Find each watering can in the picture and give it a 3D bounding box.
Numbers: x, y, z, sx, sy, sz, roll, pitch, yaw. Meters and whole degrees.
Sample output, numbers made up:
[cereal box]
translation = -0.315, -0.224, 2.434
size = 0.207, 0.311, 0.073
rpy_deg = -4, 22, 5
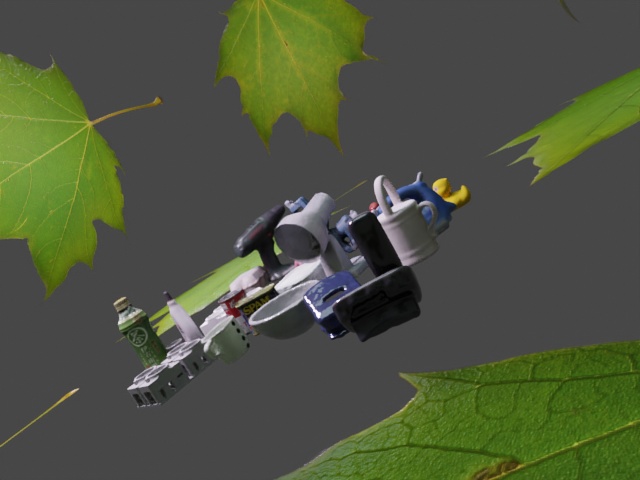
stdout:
[watering can]
translation = 0.160, -0.043, 1.218
size = 0.172, 0.194, 0.101
rpy_deg = -28, 8, 8

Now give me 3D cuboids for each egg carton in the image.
[egg carton]
translation = -0.225, 0.141, 1.848
size = 0.107, 0.069, 0.150
rpy_deg = -27, 9, 17

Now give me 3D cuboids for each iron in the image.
[iron]
translation = 0.187, -0.047, 1.330
size = 0.259, 0.141, 0.118
rpy_deg = -33, 9, -25

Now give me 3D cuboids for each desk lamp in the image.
[desk lamp]
translation = 0.012, 0.005, 1.357
size = 0.117, 0.213, 0.204
rpy_deg = -21, 11, 42

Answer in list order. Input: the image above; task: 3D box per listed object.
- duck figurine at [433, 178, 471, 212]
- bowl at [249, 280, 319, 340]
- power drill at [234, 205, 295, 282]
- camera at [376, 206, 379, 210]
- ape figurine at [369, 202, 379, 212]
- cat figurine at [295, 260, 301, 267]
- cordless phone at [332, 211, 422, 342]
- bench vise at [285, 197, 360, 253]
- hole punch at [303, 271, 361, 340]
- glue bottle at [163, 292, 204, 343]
[duck figurine]
translation = 0.331, -0.120, 1.486
size = 0.104, 0.086, 0.077
rpy_deg = -27, 9, 16
[bowl]
translation = -0.056, 0.154, 1.168
size = 0.167, 0.075, 0.167
rpy_deg = -28, 8, 5
[power drill]
translation = -0.162, 0.020, 1.882
size = 0.230, 0.208, 0.075
rpy_deg = -34, 10, -31
[camera]
translation = 0.165, -0.036, 1.484
size = 0.143, 0.101, 0.137
rpy_deg = -25, 9, 27
[ape figurine]
translation = 0.173, -0.066, 1.679
size = 0.077, 0.092, 0.076
rpy_deg = -25, 9, 27
[cat figurine]
translation = -0.044, 0.027, 1.756
size = 0.067, 0.118, 0.128
rpy_deg = -20, 12, 48
[cordless phone]
translation = 0.072, 0.057, 0.934
size = 0.147, 0.185, 0.094
rpy_deg = -29, 8, 2
[bench vise]
translation = 0.006, -0.046, 1.669
size = 0.207, 0.220, 0.121
rpy_deg = -31, 9, -10
[hole punch]
translation = 0.036, 0.114, 1.039
size = 0.109, 0.091, 0.101
rpy_deg = -30, 8, -9
[glue bottle]
translation = -0.373, 0.213, 1.541
size = 0.037, 0.173, 0.078
rpy_deg = -34, 10, -29
